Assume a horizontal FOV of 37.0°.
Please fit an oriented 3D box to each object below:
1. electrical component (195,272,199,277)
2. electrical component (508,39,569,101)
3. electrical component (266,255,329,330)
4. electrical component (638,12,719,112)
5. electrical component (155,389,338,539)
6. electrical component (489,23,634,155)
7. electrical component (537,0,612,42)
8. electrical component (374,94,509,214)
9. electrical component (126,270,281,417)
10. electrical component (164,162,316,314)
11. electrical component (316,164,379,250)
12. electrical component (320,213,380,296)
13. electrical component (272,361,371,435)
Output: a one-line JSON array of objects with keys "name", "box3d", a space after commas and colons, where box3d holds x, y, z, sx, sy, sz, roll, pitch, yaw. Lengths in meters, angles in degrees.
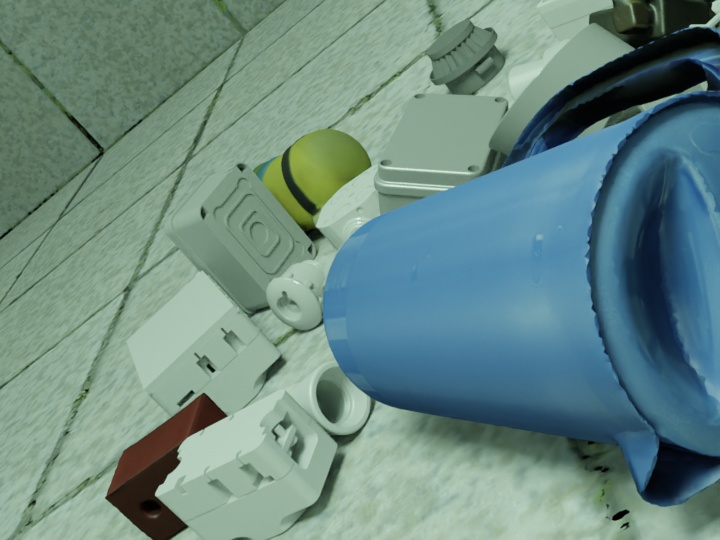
[{"name": "electrical component", "box3d": [-0.124, 0.001, 1.017, 0.081, 0.043, 0.043, -29, 23, 34]}, {"name": "electrical component", "box3d": [0.146, -0.144, 0.808, 0.055, 0.045, 0.045, -24, 25, 40]}, {"name": "electrical component", "box3d": [-0.039, 0.012, 0.828, 0.048, 0.048, 0.062, -23, 19, 43]}, {"name": "electrical component", "box3d": [0.206, -0.112, 0.628, 0.081, 0.042, 0.064, -43, 21, -3]}, {"name": "electrical component", "box3d": [-0.062, 0.118, 0.620, 0.089, 0.055, 0.050, -30, 22, 32]}, {"name": "electrical component", "box3d": [0.133, -0.107, 0.683, 0.099, 0.064, 0.099, -60, -6, -10]}, {"name": "electrical component", "box3d": [0.196, -0.220, 0.852, 0.061, 0.061, 0.096, -50, 20, -23]}, {"name": "electrical component", "box3d": [0.061, -0.072, 0.747, 0.078, 0.057, 0.113, 5, 38, 16]}, {"name": "electrical component", "box3d": [-0.125, 0.064, 0.850, 0.089, 0.061, 0.150, -43, 19, -6]}, {"name": "electrical component", "box3d": [-0.104, -0.026, 0.931, 0.057, 0.113, 0.078, -17, 31, 45]}, {"name": "electrical component", "box3d": [0.009, -0.040, 0.838, 0.080, 0.051, 0.080, -36, 19, 15]}, {"name": "electrical component", "box3d": [0.000, 0.000, 0.776, 0.079, 0.044, 0.077, -14, 33, 54]}, {"name": "electrical component", "box3d": [-0.030, 0.084, 0.656, 0.065, 0.044, 0.044, -27, 23, 49]}]
